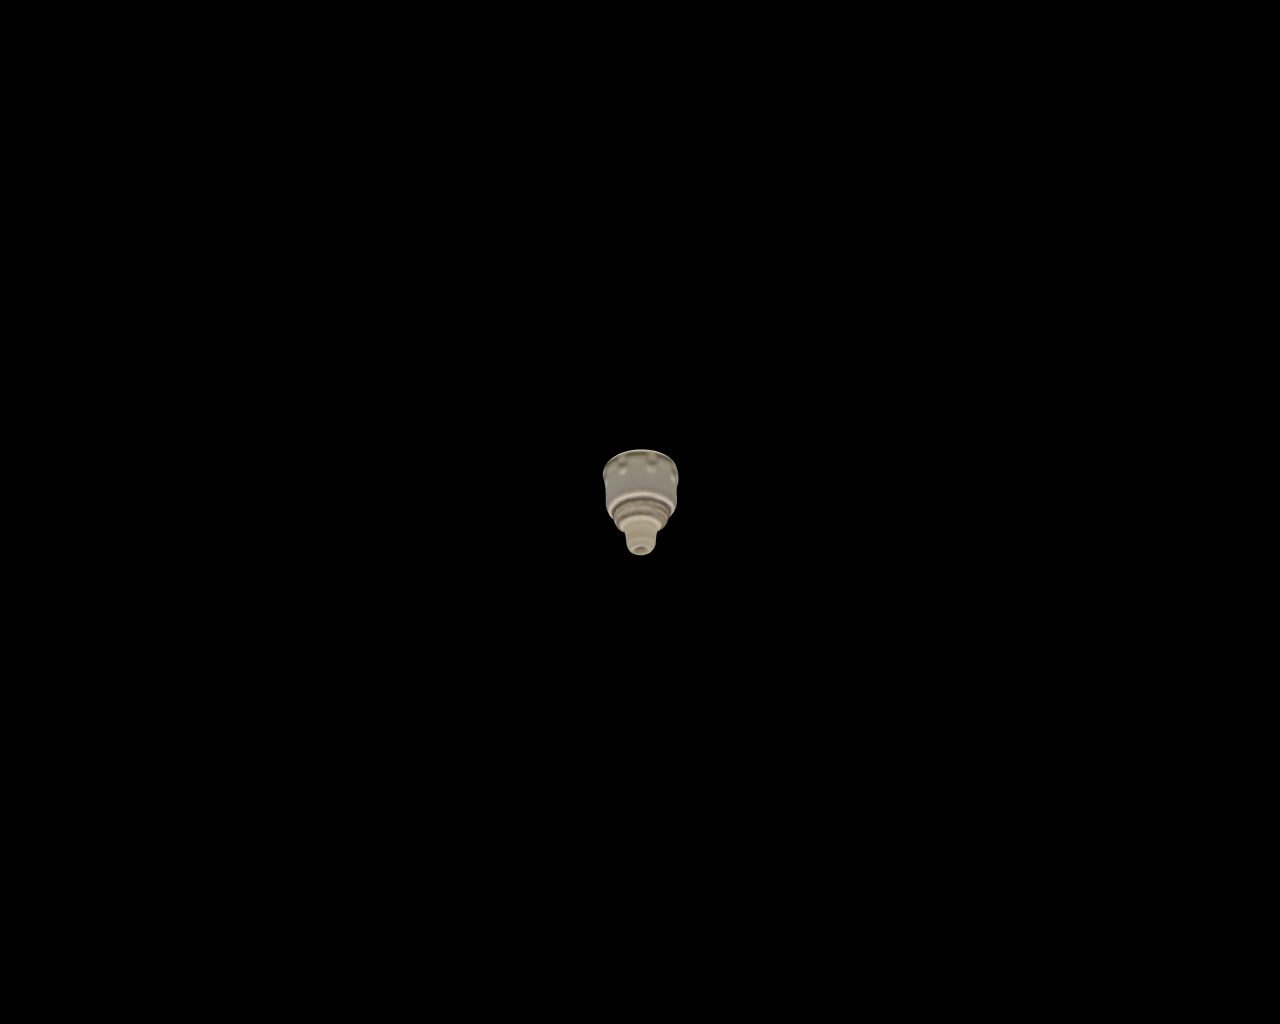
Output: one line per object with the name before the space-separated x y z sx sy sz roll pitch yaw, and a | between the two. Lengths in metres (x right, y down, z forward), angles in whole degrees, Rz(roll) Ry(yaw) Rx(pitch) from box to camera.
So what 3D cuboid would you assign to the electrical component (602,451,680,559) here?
electrical component | 0.001 -0.003 0.650 0.048 0.062 0.048 0 -31 0
